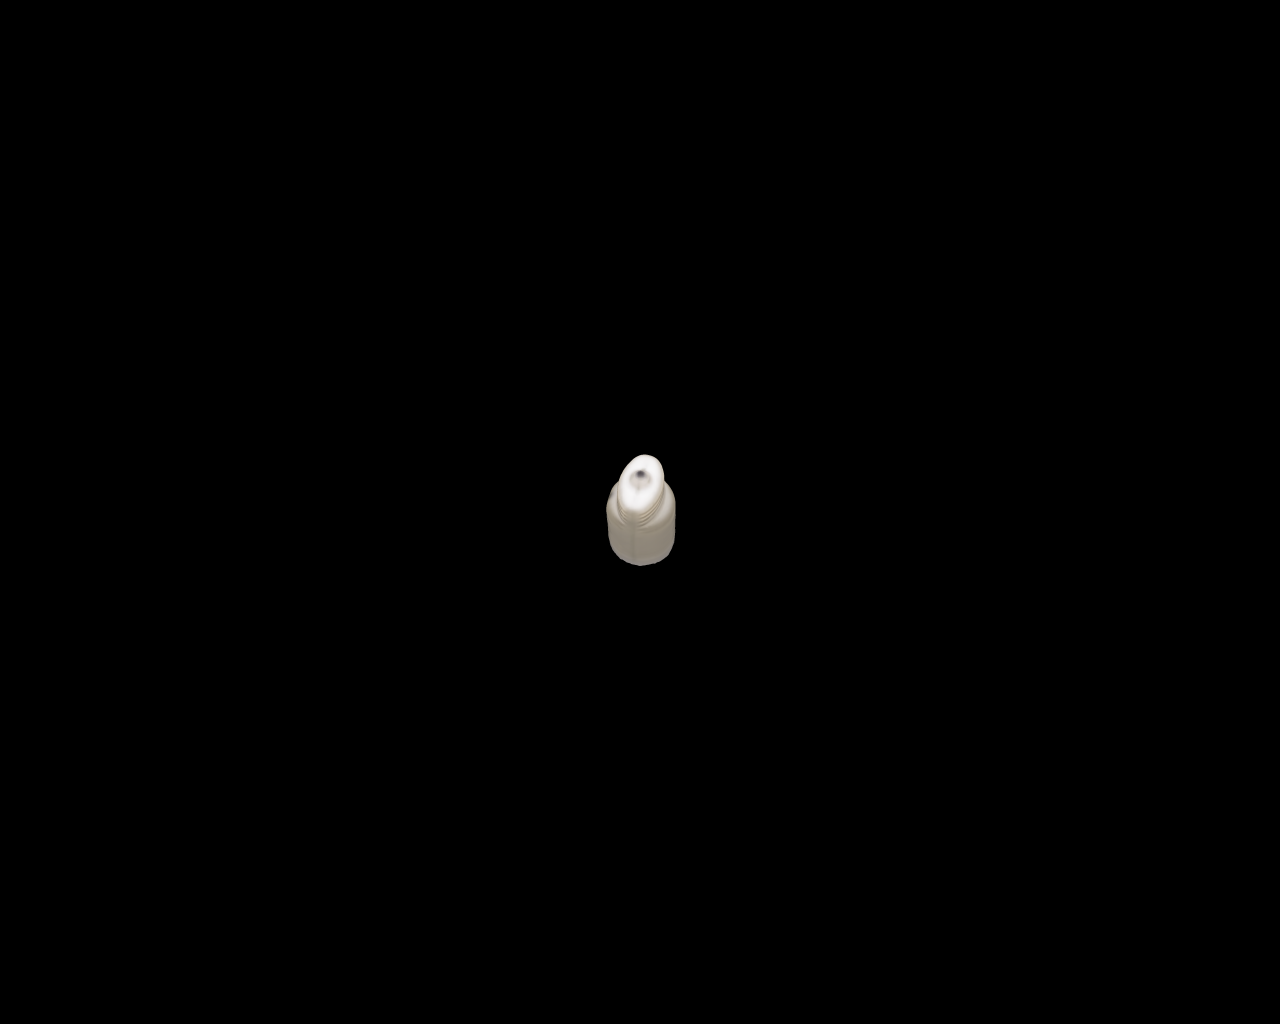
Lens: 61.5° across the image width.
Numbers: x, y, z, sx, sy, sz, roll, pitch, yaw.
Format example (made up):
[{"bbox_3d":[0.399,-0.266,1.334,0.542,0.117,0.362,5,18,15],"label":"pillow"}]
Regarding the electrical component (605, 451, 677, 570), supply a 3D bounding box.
[{"bbox_3d":[0.001,-0.003,0.650,0.043,0.043,0.080,0,-30,0],"label":"electrical component"}]
